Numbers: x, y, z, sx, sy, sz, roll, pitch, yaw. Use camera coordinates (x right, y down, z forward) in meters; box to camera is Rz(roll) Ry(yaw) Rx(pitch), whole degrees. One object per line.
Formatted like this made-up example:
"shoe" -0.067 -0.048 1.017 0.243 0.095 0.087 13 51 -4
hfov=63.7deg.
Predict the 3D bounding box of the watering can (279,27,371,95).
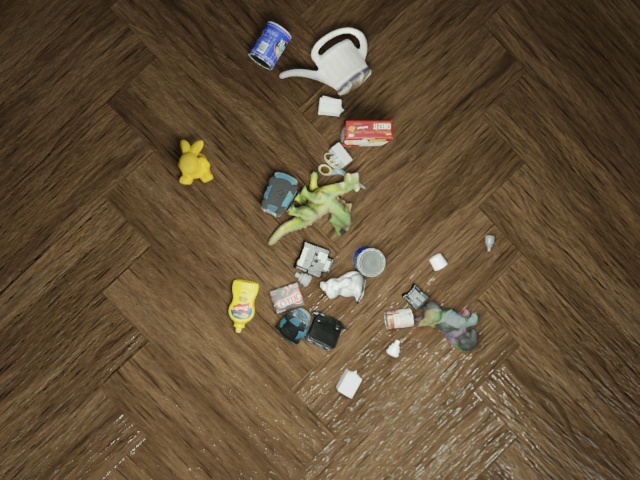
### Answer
"watering can" 0.042 -0.633 1.906 0.348 0.224 0.104 -36 3 -3

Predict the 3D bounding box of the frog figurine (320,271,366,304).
"frog figurine" 0.083 0.164 1.891 0.159 0.123 0.137 17 -5 0

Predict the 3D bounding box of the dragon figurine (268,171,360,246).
"dragon figurine" 0.006 -0.096 1.913 0.242 0.406 0.124 31 15 -9
